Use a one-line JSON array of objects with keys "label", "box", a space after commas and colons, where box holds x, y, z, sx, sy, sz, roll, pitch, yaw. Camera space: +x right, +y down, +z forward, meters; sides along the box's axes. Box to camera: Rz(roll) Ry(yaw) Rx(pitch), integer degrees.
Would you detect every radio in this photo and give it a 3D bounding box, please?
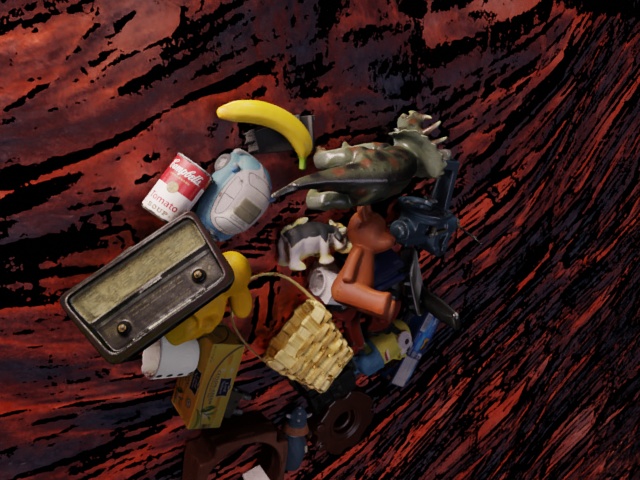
[{"label": "radio", "box": [-0.247, 0.073, 0.804, 0.229, 0.073, 0.131, -36, 89, -9]}]

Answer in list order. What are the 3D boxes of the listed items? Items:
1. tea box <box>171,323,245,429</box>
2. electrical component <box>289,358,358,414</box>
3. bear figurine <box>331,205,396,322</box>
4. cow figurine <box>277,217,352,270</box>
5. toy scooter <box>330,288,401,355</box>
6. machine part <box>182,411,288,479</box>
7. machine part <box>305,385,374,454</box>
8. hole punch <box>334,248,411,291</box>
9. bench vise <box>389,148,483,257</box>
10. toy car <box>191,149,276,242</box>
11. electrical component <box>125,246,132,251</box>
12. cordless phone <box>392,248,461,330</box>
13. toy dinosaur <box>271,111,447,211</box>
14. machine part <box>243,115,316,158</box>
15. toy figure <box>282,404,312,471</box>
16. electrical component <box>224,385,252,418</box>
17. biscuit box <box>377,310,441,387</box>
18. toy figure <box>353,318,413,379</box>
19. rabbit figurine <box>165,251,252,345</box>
[{"label": "tea box", "box": [-0.207, 0.245, 0.983, 0.068, 0.098, 0.169, 12, 99, -36]}, {"label": "electrical component", "box": [0.010, 0.285, 1.135, 0.134, 0.115, 0.058, -30, 125, -19]}, {"label": "bear figurine", "box": [0.098, 0.037, 0.999, 0.120, 0.132, 0.196, 57, 53, -68]}, {"label": "cow figurine", "box": [-0.002, -0.004, 1.045, 0.167, 0.068, 0.098, -14, 110, -30]}, {"label": "toy scooter", "box": [0.102, 0.176, 1.165, 0.184, 0.075, 0.135, -3, 89, -33]}, {"label": "machine part", "box": [-0.174, 0.464, 1.100, 0.201, 0.087, 0.201, -3, 109, -34]}, {"label": "machine part", "box": [0.047, 0.413, 1.249, 0.179, 0.056, 0.179, -14, 116, -31]}, {"label": "hole punch", "box": [0.103, 0.054, 1.112, 0.142, 0.116, 0.092, -23, 112, -26]}, {"label": "bench vise", "box": [0.252, -0.077, 1.153, 0.223, 0.129, 0.240, -2, 116, -32]}, {"label": "toy car", "box": [-0.140, -0.067, 0.902, 0.109, 0.103, 0.161, 42, 81, -37]}, {"label": "electrical component", "box": [-0.309, 0.050, 0.869, 0.102, 0.045, 0.078, -35, 123, -18]}, {"label": "cordless phone", "box": [0.232, 0.112, 1.174, 0.089, 0.184, 0.146, -26, 122, -19]}, {"label": "toy dinosaur", "box": [0.100, -0.123, 0.951, 0.405, 0.192, 0.131, -39, 119, -52]}, {"label": "machine part", "box": [-0.067, -0.179, 0.948, 0.139, 0.039, 0.084, -13, 120, -31]}, {"label": "toy figure", "box": [-0.058, 0.429, 1.183, 0.064, 0.058, 0.154, 0, 103, -40]}, {"label": "electrical component", "box": [-0.185, 0.321, 1.075, 0.094, 0.021, 0.063, 30, 90, -37]}, {"label": "biscuit box", "box": [0.215, 0.248, 1.292, 0.059, 0.063, 0.202, 27, 92, -38]}, {"label": "toy figure", "box": [0.128, 0.245, 1.223, 0.180, 0.089, 0.082, -28, 153, -11]}, {"label": "rabbit figurine", "box": [-0.178, 0.092, 0.910, 0.173, 0.122, 0.162, -44, 149, 9]}]
